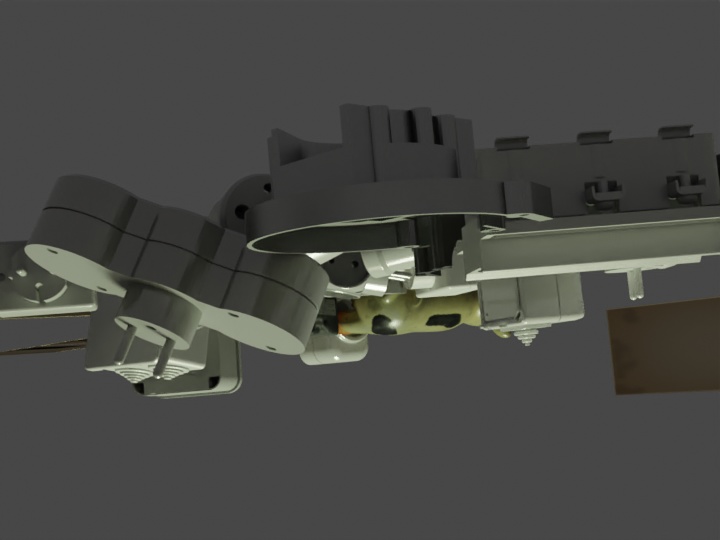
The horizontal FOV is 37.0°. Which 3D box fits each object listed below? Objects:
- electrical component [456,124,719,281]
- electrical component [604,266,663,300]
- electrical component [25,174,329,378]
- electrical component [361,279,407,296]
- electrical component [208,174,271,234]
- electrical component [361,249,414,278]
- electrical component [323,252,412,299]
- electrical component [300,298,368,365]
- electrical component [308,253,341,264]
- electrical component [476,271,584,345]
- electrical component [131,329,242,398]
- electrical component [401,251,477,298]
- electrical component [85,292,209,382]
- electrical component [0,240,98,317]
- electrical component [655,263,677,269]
[{"bbox_3d":[0.112,-0.032,0.527,0.121,0.063,0.078,-5,175,-5],"label":"electrical component"},{"bbox_3d":[0.173,-0.018,0.687,0.052,0.073,0.138,-5,175,2],"label":"electrical component"},{"bbox_3d":[-0.091,0.014,0.503,0.138,0.073,0.052,19,160,-1],"label":"electrical component"},{"bbox_3d":[-0.003,0.002,0.922,0.081,0.042,0.064,-1,175,-32],"label":"electrical component"},{"bbox_3d":[-0.054,-0.024,0.559,0.045,0.045,0.055,-4,175,-16],"label":"electrical component"},{"bbox_3d":[0.028,-0.018,0.744,0.046,0.040,0.040,-12,173,20],"label":"electrical component"},{"bbox_3d":[0.000,0.000,0.838,0.079,0.044,0.077,9,172,-10],"label":"electrical component"},{"bbox_3d":[-0.027,0.047,1.101,0.054,0.095,0.059,-1,173,-43],"label":"electrical component"},{"bbox_3d":[-0.012,-0.026,0.605,0.065,0.044,0.044,-14,171,33],"label":"electrical component"},{"bbox_3d":[0.124,0.006,0.783,0.061,0.096,0.062,-3,174,-24],"label":"electrical component"},{"bbox_3d":[-0.140,0.045,0.867,0.078,0.113,0.057,-6,172,12],"label":"electrical component"},{"bbox_3d":[0.056,-0.004,0.882,0.076,0.047,0.083,-4,175,-16],"label":"electrical component"},{"bbox_3d":[-0.154,0.031,0.794,0.100,0.099,0.048,-10,161,41],"label":"electrical component"},{"bbox_3d":[-0.207,0.003,0.700,0.066,0.047,0.077,-4,175,-11],"label":"electrical component"},{"bbox_3d":[0.264,-0.025,0.897,0.040,0.040,0.046,-2,169,-30],"label":"electrical component"}]
